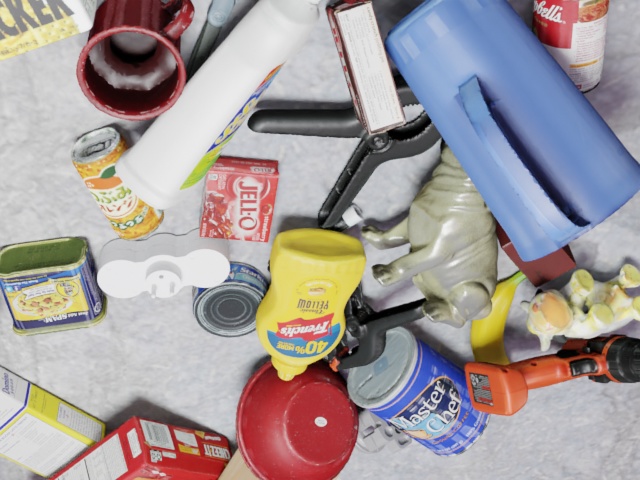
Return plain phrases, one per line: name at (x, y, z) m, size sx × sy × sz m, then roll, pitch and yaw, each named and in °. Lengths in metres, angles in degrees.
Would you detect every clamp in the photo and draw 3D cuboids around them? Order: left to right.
clamp at (0.040, 0.078, 1.178) m, size 0.120 × 0.039 × 0.172 m, roll 48°, pitch 134°, yaw 13°
clamp at (0.044, -0.109, 1.037) m, size 0.210 × 0.036 × 0.164 m, roll -31°, pitch 132°, yaw 16°

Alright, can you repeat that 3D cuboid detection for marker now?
marker at (-0.008, 0.001, 1.136) m, size 0.121 × 0.020 × 0.020 m, roll -33°, pitch 125°, yaw 20°

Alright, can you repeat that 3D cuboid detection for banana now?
banana at (0.209, 0.119, 1.243) m, size 0.069 × 0.037 × 0.198 m, roll -6°, pitch 130°, yaw -1°

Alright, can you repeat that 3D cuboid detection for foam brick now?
foam brick at (0.229, 0.002, 1.140) m, size 0.053 × 0.051 × 0.078 m, roll -31°, pitch 125°, yaw 19°

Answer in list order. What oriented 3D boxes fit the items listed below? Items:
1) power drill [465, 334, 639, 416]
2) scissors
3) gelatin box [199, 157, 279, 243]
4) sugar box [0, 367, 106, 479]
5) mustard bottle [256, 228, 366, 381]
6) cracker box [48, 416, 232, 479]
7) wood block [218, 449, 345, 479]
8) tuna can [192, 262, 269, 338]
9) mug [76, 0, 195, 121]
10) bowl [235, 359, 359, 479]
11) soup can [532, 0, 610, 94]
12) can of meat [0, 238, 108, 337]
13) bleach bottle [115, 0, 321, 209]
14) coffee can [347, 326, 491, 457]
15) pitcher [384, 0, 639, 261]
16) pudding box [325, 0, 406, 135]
power drill at (0.269, 0.146, 1.172) m, size 0.187 × 0.185 × 0.057 m, roll -9°, pitch 88°, yaw -18°
scissors at (-0.102, -0.218, 0.950) m, size 0.096 × 0.016 × 0.202 m, roll 33°, pitch 119°, yaw -26°
gelatin box at (-0.083, -0.041, 1.086) m, size 0.073 × 0.030 × 0.089 m, roll 5°, pitch 129°, yaw -10°
sugar box at (-0.351, 0.216, 1.259) m, size 0.093 × 0.048 × 0.176 m, roll -39°, pitch 120°, yaw 23°
mustard bottle at (-0.018, 0.078, 1.139) m, size 0.096 × 0.058 × 0.192 m, roll 4°, pitch 129°, yaw -15°
cracker box at (-0.231, 0.307, 1.298) m, size 0.214 × 0.072 × 0.164 m, roll -38°, pitch 144°, yaw 21°
wood block at (-0.072, 0.318, 1.263) m, size 0.090 × 0.206 × 0.090 m, roll 8°, pitch 146°, yaw 45°
tuna can at (-0.098, 0.067, 1.170) m, size 0.086 × 0.034 × 0.086 m, roll -3°, pitch 129°, yaw -4°
mug at (-0.156, -0.173, 0.938) m, size 0.117 × 0.081 × 0.093 m, roll -38°, pitch 123°, yaw 23°
bowl at (-0.013, 0.209, 1.215) m, size 0.162 × 0.162 × 0.055 m, roll 25°, pitch 161°, yaw -24°
soup can at (0.227, -0.192, 0.972) m, size 0.068 × 0.068 × 0.102 m, roll -6°, pitch 130°, yaw -1°
can of meat at (-0.283, 0.048, 1.122) m, size 0.102 × 0.057 × 0.084 m, roll -8°, pitch 128°, yaw 0°
bleach bottle at (-0.081, -0.141, 0.961) m, size 0.068 × 0.102 × 0.251 m, roll 43°, pitch 117°, yaw 1°
coffee can at (0.116, 0.176, 1.237) m, size 0.103 × 0.103 × 0.140 m, roll -39°, pitch 123°, yaw 23°
pitcher at (0.164, -0.108, 0.931) m, size 0.145 × 0.149 × 0.243 m, roll -38°, pitch 94°, yaw -19°
pudding box at (0.039, -0.156, 0.944) m, size 0.039 × 0.090 × 0.113 m, roll -19°, pitch 105°, yaw 1°
